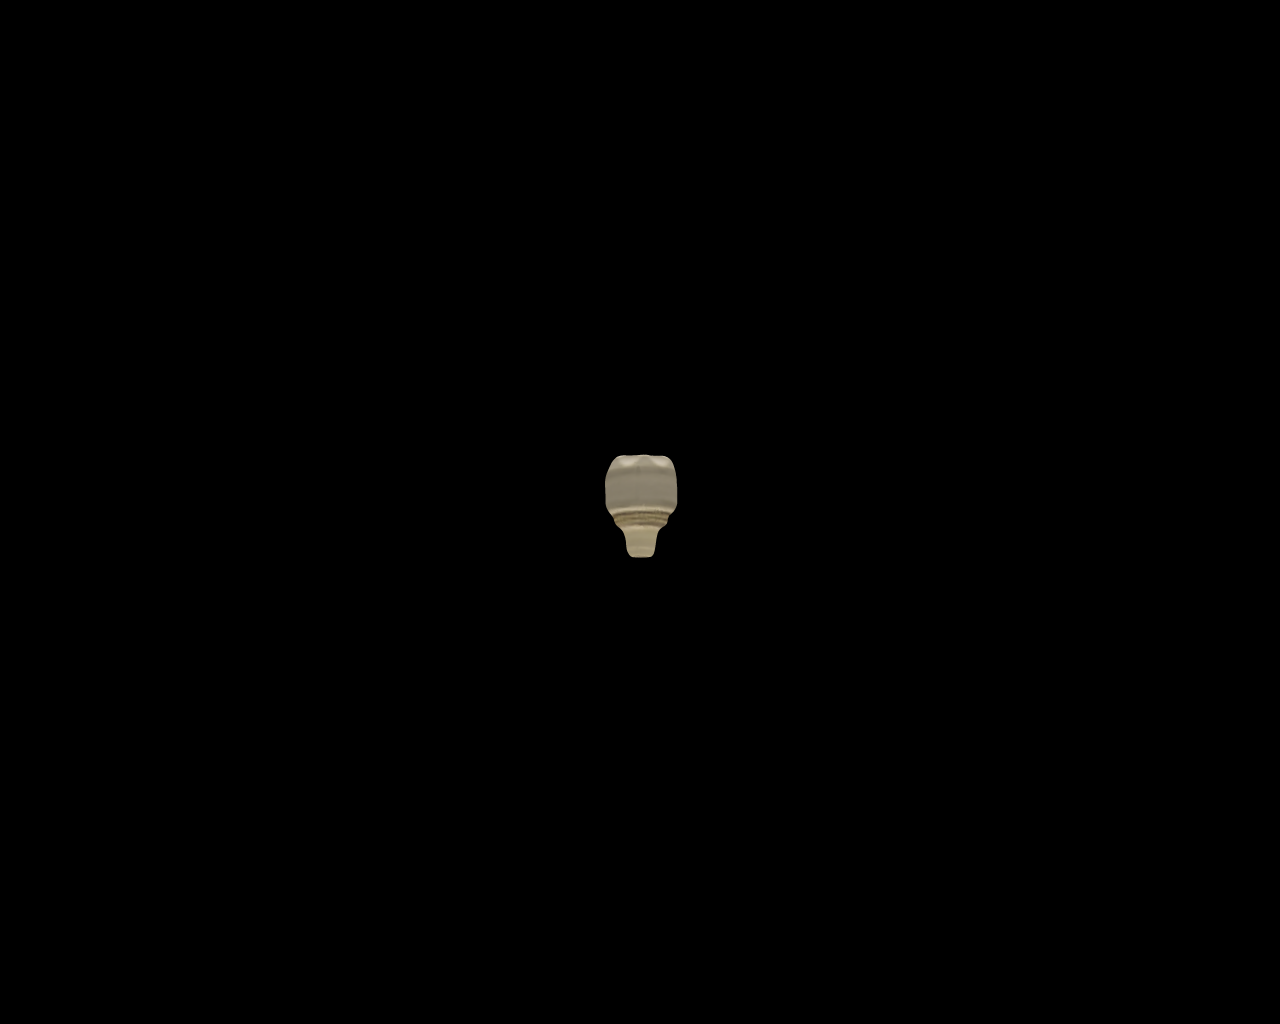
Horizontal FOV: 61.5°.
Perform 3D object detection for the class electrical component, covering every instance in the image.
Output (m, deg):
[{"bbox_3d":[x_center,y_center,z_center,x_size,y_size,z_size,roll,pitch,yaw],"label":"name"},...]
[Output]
[{"bbox_3d":[0.001,-0.003,0.650,0.043,0.062,0.043,0,-9,0],"label":"electrical component"}]
